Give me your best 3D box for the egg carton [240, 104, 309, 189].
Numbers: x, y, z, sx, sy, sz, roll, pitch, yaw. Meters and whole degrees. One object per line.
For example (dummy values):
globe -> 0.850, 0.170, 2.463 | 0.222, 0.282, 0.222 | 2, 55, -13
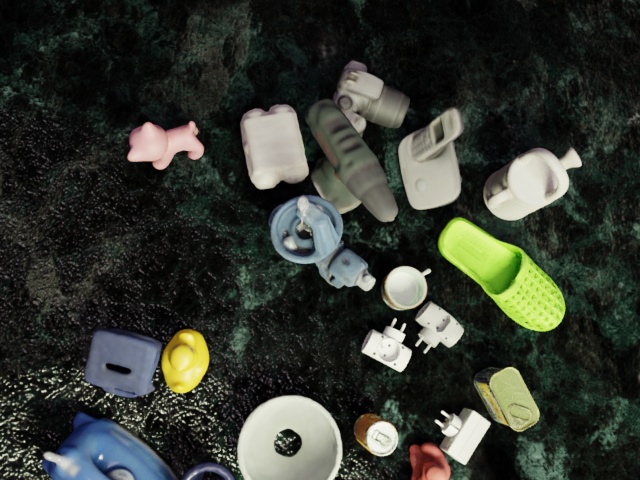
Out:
egg carton -> -0.083, -0.167, 1.025 | 0.107, 0.069, 0.150 | -12, 81, -9

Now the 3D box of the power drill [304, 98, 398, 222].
power drill -> 0.046, -0.114, 0.961 | 0.076, 0.208, 0.229 | -29, 84, -11

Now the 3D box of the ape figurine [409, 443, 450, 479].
ape figurine -> 0.185, 0.383, 0.947 | 0.076, 0.092, 0.078 | 36, 78, 1

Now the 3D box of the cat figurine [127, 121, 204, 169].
cat figurine -> -0.268, -0.171, 0.978 | 0.128, 0.117, 0.067 | -22, 83, -10

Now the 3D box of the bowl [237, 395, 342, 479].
bowl -> -0.051, 0.336, 0.935 | 0.167, 0.074, 0.167 | 1, 80, -7

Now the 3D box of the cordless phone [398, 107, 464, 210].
cordless phone -> 0.207, -0.140, 0.998 | 0.094, 0.185, 0.147 | -12, 81, -9

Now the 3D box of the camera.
camera -> 0.089, -0.244, 1.045 | 0.137, 0.100, 0.143 | 19, 78, -3

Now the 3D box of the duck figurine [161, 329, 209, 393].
duck figurine -> -0.223, 0.197, 0.933 | 0.077, 0.086, 0.104 | 9, 79, -5

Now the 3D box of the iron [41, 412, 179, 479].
iron -> -0.297, 0.374, 0.863 | 0.258, 0.141, 0.119 | 34, 78, 0

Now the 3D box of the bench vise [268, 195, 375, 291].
bench vise -> 0.013, -0.007, 0.931 | 0.207, 0.219, 0.121 | 23, 78, -2

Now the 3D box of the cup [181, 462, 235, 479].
cup -> -0.181, 0.401, 0.897 | 0.091, 0.095, 0.118 | 33, 78, 0

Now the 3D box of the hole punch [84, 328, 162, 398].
hole punch -> -0.315, 0.198, 0.919 | 0.108, 0.091, 0.101 | 15, 78, -4

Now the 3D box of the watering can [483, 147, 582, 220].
watering can -> 0.376, -0.109, 1.009 | 0.101, 0.194, 0.173 | 40, 78, 2
